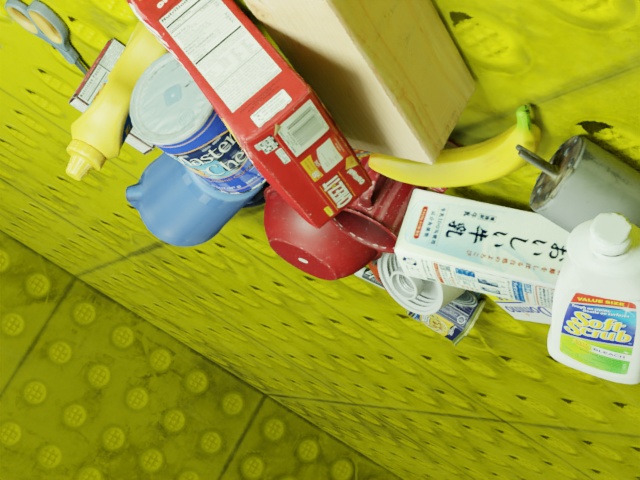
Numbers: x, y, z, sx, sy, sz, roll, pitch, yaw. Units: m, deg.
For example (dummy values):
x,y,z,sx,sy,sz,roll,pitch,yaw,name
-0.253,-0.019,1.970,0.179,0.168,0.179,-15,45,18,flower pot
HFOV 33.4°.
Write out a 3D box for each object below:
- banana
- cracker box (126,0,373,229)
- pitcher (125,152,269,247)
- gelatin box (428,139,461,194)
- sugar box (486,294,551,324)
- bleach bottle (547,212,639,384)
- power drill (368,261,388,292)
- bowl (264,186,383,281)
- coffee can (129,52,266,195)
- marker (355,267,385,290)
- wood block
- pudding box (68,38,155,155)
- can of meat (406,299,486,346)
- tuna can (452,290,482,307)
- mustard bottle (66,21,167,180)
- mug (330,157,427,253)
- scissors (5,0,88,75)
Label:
x,y,z,sx,sy,sz,roll,pitch,yaw,name
0.133,-0.079,0.985,0.198,0.037,0.069,-16,124,47,banana
-0.061,-0.128,0.887,0.214,0.072,0.164,51,-179,30,cracker box
-0.136,-0.077,1.358,0.145,0.149,0.243,48,158,-7,pitcher
0.099,-0.086,1.071,0.089,0.030,0.073,29,163,0,gelatin box
0.212,0.037,1.222,0.176,0.048,0.094,40,161,-29,sugar box
0.238,0.044,0.899,0.103,0.068,0.250,19,160,24,bleach bottle
0.032,0.016,1.440,0.188,0.057,0.184,21,161,27,power drill
-0.008,0.002,1.269,0.162,0.055,0.162,27,164,8,bowl
-0.113,-0.119,1.098,0.103,0.103,0.140,19,171,32,coffee can
0.081,0.056,1.546,0.121,0.020,0.020,25,163,15,marker
0.037,-0.160,0.854,0.091,0.090,0.206,17,159,38,wood block
-0.227,-0.170,1.267,0.113,0.090,0.039,34,162,-18,pudding box
0.167,0.092,1.442,0.084,0.057,0.102,30,163,5,can of meat
0.168,0.049,1.354,0.086,0.033,0.086,27,163,8,tuna can
-0.211,-0.146,1.128,0.058,0.191,0.096,32,164,-9,mustard bottle
0.063,-0.048,1.153,0.093,0.081,0.117,23,163,19,mug
-0.335,-0.246,1.356,0.096,0.016,0.201,26,163,17,scissors
